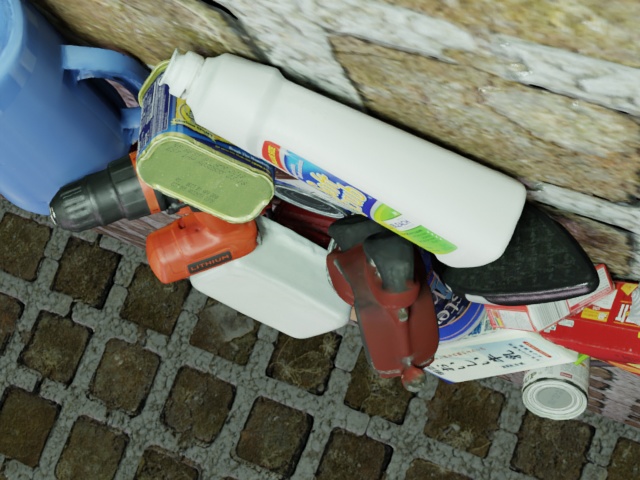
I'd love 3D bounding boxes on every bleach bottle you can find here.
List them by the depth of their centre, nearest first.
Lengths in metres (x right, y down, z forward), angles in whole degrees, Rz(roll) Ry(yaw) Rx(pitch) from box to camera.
[{"bbox_3d":[0.010,-0.061,0.726,0.250,0.068,0.103,25,172,-13],"label":"bleach bottle"}]

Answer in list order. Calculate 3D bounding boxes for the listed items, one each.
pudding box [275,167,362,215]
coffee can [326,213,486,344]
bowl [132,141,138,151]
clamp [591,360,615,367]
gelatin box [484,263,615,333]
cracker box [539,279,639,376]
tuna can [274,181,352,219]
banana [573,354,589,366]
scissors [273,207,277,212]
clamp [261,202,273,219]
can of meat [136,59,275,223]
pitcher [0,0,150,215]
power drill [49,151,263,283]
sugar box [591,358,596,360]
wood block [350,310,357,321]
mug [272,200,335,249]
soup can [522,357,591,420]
[{"bbox_3d":[0.025,-0.049,0.859,0.090,0.039,0.114,21,176,-25],"label":"pudding box"},{"bbox_3d":[0.088,0.034,1.041,0.103,0.103,0.140,14,170,45],"label":"coffee can"},{"bbox_3d":[-0.127,-0.069,1.077,0.162,0.055,0.162,20,173,2],"label":"bowl"},{"bbox_3d":[0.297,0.147,1.351,0.210,0.036,0.164,-1,175,-1],"label":"clamp"},{"bbox_3d":[0.199,0.049,0.930,0.073,0.089,0.030,-1,113,68],"label":"gelatin box"},{"bbox_3d":[0.332,0.101,0.971,0.213,0.072,0.164,23,173,-23],"label":"cracker box"},{"bbox_3d":[-0.007,-0.049,0.973,0.086,0.034,0.086,21,173,3],"label":"tuna can"},{"bbox_3d":[0.335,0.115,1.109,0.197,0.070,0.037,20,-152,-37],"label":"banana"},{"bbox_3d":[-0.007,-0.007,1.364,0.096,0.016,0.201,19,173,17],"label":"scissors"},{"bbox_3d":[-0.066,-0.021,1.219,0.039,0.120,0.171,-17,154,-8],"label":"clamp"},{"bbox_3d":[-0.080,-0.069,0.760,0.102,0.084,0.058,24,129,-25],"label":"can of meat"},{"bbox_3d":[-0.225,-0.113,0.808,0.145,0.149,0.243,37,173,12],"label":"pitcher"},{"bbox_3d":[-0.125,-0.024,0.913,0.184,0.057,0.188,-19,160,-7],"label":"power drill"},{"bbox_3d":[0.244,0.083,1.205,0.176,0.048,0.093,25,170,-5],"label":"sugar box"},{"bbox_3d":[0.081,0.060,1.319,0.091,0.090,0.206,21,173,-3],"label":"wood block"},{"bbox_3d":[-0.007,0.001,1.137,0.081,0.093,0.117,14,172,14],"label":"mug"},{"bbox_3d":[0.248,0.128,1.111,0.068,0.102,0.068,10,136,9],"label":"soup can"}]
